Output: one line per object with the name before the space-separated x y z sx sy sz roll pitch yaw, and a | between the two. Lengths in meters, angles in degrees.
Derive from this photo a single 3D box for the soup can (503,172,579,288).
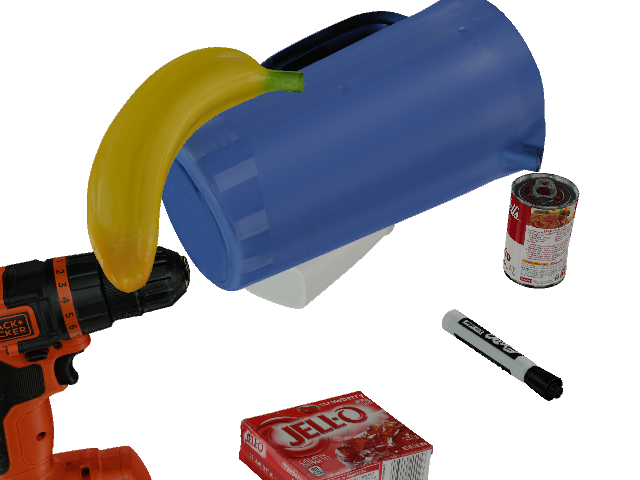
soup can | 0.228 -0.010 1.107 0.068 0.102 0.068 0 34 0

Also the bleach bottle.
bleach bottle | 0.013 -0.009 1.306 0.103 0.068 0.250 20 37 29

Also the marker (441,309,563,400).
marker | 0.137 0.086 0.807 0.020 0.020 0.121 0 23 -37

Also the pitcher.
pitcher | 0.013 -0.069 0.714 0.242 0.145 0.149 -26 10 -21

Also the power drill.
power drill | -0.165 0.098 0.706 0.184 0.188 0.057 -11 25 -7

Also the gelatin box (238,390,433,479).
gelatin box | 0.008 0.122 0.619 0.089 0.030 0.073 -7 24 -34

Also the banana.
banana | -0.076 -0.052 0.552 0.070 0.037 0.197 18 45 15
